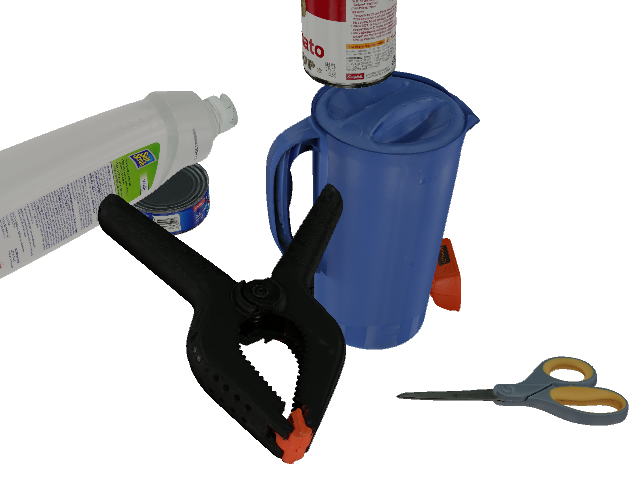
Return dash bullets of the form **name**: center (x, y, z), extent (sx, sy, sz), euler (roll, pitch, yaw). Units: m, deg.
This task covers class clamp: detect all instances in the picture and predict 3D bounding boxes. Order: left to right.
- **clamp**: center (-0.050, 0.039, 0.648), extent (0.164, 0.210, 0.036), euler (0, -44, -14)

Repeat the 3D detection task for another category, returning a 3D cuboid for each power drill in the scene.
- **power drill**: center (0.066, 0.050, 1.236), extent (0.187, 0.057, 0.184), euler (-2, 28, 1)

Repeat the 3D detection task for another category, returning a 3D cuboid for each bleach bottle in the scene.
- **bleach bottle**: center (-0.179, -0.051, 0.840), extent (0.250, 0.068, 0.103), euler (-27, -27, -23)

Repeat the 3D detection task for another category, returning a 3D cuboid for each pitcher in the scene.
- **pitcher**: center (0.042, -0.019, 0.960), extent (0.149, 0.243, 0.144), euler (18, 40, 17)

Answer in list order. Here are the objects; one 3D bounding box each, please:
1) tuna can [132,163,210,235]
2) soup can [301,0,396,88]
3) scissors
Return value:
- **tuna can**: center (-0.150, -0.043, 1.035), extent (0.086, 0.034, 0.086), euler (0, 42, 0)
- **soup can**: center (0.020, -0.164, 0.724), extent (0.068, 0.102, 0.068), euler (0, 38, 0)
- **scissors**: center (0.167, 0.125, 0.935), extent (0.201, 0.016, 0.096), euler (8, 27, 0)
